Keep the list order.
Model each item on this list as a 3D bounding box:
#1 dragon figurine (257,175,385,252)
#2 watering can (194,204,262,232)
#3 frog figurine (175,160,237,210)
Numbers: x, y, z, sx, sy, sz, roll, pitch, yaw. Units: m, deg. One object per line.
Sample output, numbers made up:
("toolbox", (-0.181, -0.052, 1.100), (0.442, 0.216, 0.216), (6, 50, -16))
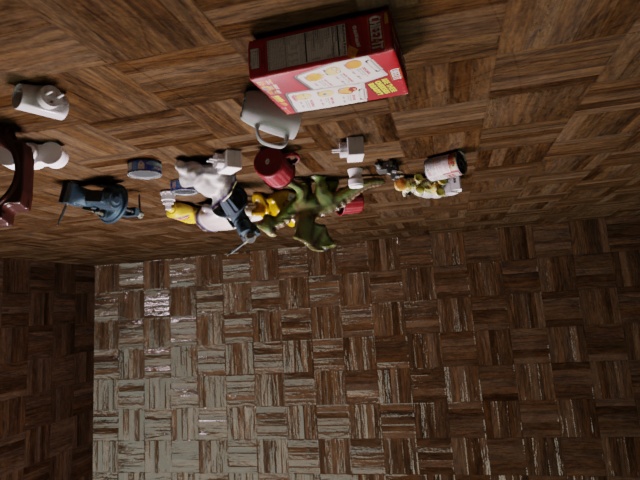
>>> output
("dragon figurine", (0.005, -0.081, 1.601), (0.410, 0.246, 0.121), (-2, 166, 3))
("watering can", (-0.353, -0.091, 1.819), (0.223, 0.105, 0.347), (-8, 173, 31))
("frog figurine", (-0.308, -0.171, 1.370), (0.158, 0.124, 0.137), (39, 163, -20))
